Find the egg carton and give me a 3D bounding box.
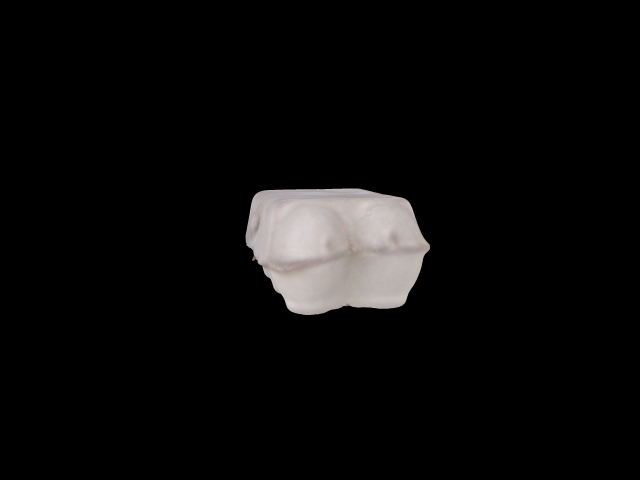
[{"bbox_3d":[0.004,0.001,0.400,0.107,0.069,0.150,-3,10,-15],"label":"egg carton"}]
